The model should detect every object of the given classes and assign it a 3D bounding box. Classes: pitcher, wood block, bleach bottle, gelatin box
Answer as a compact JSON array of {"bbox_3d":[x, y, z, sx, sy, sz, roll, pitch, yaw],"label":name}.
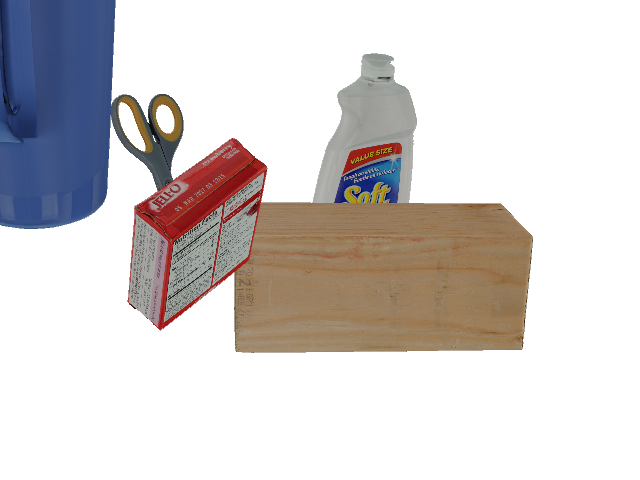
[{"bbox_3d":[-0.212,-0.131,0.767,0.145,0.243,0.148,27,34,37],"label":"pitcher"},{"bbox_3d":[0.040,0.026,0.785,0.206,0.090,0.091,0,17,-5],"label":"wood block"},{"bbox_3d":[0.036,-0.054,1.026,0.102,0.251,0.068,3,23,-4],"label":"bleach bottle"},{"bbox_3d":[-0.068,-0.003,0.576,0.030,0.089,0.073,38,55,17],"label":"gelatin box"}]

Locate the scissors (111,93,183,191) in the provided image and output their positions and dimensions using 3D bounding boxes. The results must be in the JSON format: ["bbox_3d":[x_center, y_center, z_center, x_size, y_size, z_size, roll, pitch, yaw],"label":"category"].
[{"bbox_3d":[-0.162,-0.076,1.179,0.016,0.201,0.096,-15,19,47],"label":"scissors"}]
